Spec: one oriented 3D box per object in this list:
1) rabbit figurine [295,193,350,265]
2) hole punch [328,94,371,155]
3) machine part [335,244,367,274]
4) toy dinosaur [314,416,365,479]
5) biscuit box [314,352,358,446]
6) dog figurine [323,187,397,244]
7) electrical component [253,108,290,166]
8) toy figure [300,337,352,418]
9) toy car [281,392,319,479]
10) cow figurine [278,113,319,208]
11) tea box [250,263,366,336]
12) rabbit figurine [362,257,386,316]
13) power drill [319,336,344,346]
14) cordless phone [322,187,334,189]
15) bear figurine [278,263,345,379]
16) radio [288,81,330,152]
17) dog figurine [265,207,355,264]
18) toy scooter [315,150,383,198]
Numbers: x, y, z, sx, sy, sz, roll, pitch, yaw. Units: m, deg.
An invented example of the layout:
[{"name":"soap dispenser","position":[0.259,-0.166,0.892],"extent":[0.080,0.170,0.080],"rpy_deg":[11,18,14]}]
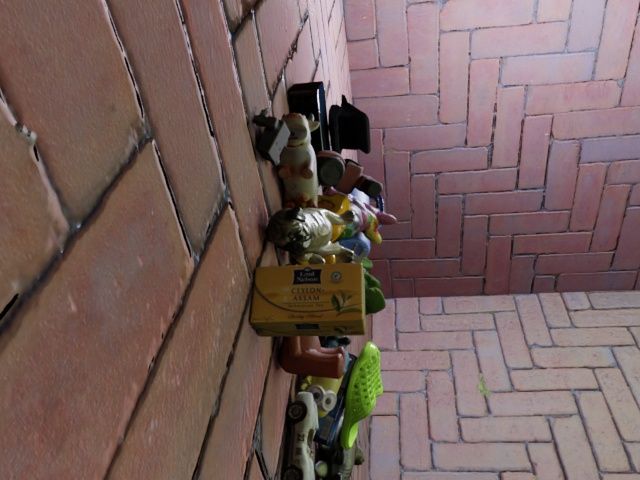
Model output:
[{"name":"rabbit figurine","position":[-0.002,-0.004,1.165],"extent":[0.162,0.122,0.173],"rpy_deg":[-94,-166,-49]},{"name":"hole punch","position":[0.054,-0.257,1.284],"extent":[0.116,0.092,0.142],"rpy_deg":[50,-21,45]},{"name":"machine part","position":[0.026,0.118,1.163],"extent":[0.243,0.079,0.079],"rpy_deg":[-59,170,1]},{"name":"toy dinosaur","position":[0.049,0.520,1.365],"extent":[0.472,0.105,0.198],"rpy_deg":[-91,169,-46]},{"name":"biscuit box","position":[0.028,0.350,1.199],"extent":[0.062,0.059,0.202],"rpy_deg":[71,38,-62]},{"name":"dog figurine","position":[0.092,-0.044,1.336],"extent":[0.108,0.219,0.192],"rpy_deg":[-58,-153,22]},{"name":"electrical component","position":[-0.083,-0.176,0.910],"extent":[0.078,0.045,0.102],"rpy_deg":[-64,167,-1]},{"name":"toy figure","position":[0.014,0.291,1.149],"extent":[0.089,0.082,0.180],"rpy_deg":[88,19,-53]},{"name":"toy car","position":[-0.034,0.383,0.993],"extent":[0.073,0.056,0.202],"rpy_deg":[76,13,-53]},{"name":"cow figurine","position":[-0.041,-0.159,1.038],"extent":[0.194,0.086,0.127],"rpy_deg":[83,7,-48]},{"name":"tea box","position":[-0.015,0.094,0.828],"extent":[0.068,0.170,0.098],"rpy_deg":[73,15,-58]},{"name":"rabbit figurine","position":[0.079,0.088,1.259],"extent":[0.170,0.121,0.159],"rpy_deg":[61,23,-5]},{"name":"power drill","position":[0.015,0.188,1.322],"extent":[0.207,0.086,0.232],"rpy_deg":[75,16,-71]},{"name":"cordless phone","position":[0.006,-0.199,1.467],"extent":[0.184,0.089,0.146],"rpy_deg":[-103,-175,-68]},{"name":"bear figurine","position":[-0.016,0.140,0.969],"extent":[0.120,0.132,0.195],"rpy_deg":[50,44,-83]},{"name":"radio","position":[-0.020,-0.247,1.259],"extent":[0.131,0.073,0.229],"rpy_deg":[-70,154,-68]},{"name":"dog figurine","position":[-0.049,-0.014,0.975],"extent":[0.190,0.172,0.121],"rpy_deg":[9,69,-46]},{"name":"toy scooter","position":[0.042,-0.151,1.179],"extent":[0.075,0.184,0.135],"rpy_deg":[-63,-149,16]}]
